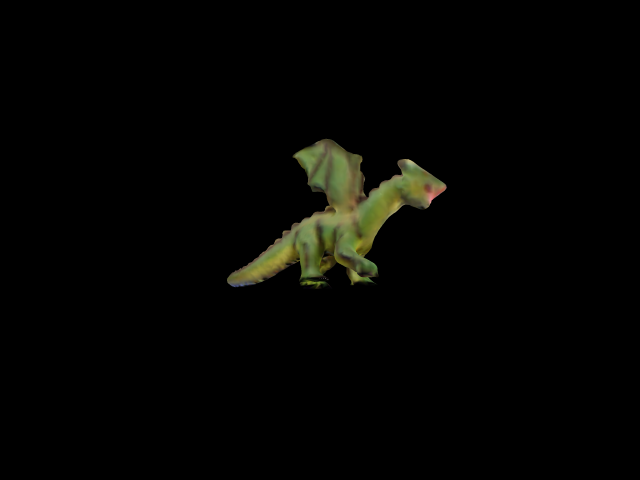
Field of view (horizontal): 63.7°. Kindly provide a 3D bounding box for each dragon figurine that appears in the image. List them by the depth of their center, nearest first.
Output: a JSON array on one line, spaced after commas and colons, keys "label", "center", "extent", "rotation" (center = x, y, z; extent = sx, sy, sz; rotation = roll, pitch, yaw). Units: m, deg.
[{"label": "dragon figurine", "center": [0.003, -0.043, 0.850], "extent": [0.409, 0.245, 0.121], "rotation": [-4, -10, 28]}]
